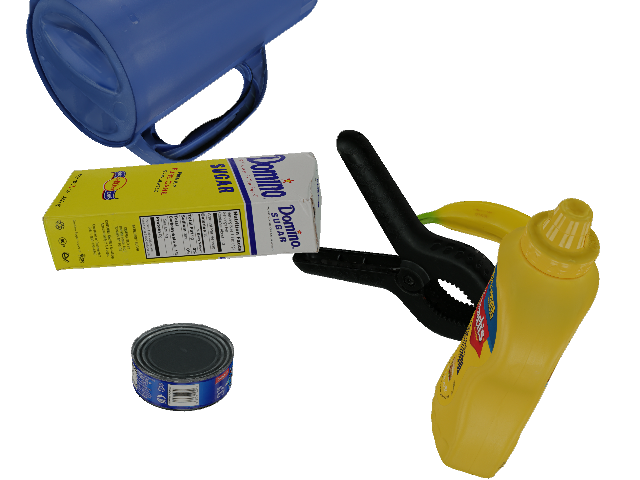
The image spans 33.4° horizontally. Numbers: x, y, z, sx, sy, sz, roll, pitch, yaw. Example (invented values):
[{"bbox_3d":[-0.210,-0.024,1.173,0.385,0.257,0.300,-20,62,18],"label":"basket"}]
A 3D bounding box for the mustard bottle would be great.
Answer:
[{"bbox_3d":[0.116,0.049,0.622,0.058,0.192,0.096,18,45,2],"label":"mustard bottle"}]

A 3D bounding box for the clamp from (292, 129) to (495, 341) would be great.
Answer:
[{"bbox_3d":[0.075,0.013,0.835,0.210,0.165,0.036,31,51,16],"label":"clamp"}]

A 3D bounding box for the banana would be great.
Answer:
[{"bbox_3d":[0.182,-0.002,1.040,0.069,0.037,0.198,-39,38,-23],"label":"banana"}]

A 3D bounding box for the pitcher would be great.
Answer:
[{"bbox_3d":[-0.109,-0.181,0.902,0.145,0.149,0.242,29,51,31],"label":"pitcher"}]

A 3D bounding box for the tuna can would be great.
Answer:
[{"bbox_3d":[-0.116,0.106,0.898,0.086,0.034,0.086,4,28,-2],"label":"tuna can"}]

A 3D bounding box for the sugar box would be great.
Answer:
[{"bbox_3d":[-0.088,-0.022,0.723,0.176,0.048,0.093,-7,24,4],"label":"sugar box"}]
